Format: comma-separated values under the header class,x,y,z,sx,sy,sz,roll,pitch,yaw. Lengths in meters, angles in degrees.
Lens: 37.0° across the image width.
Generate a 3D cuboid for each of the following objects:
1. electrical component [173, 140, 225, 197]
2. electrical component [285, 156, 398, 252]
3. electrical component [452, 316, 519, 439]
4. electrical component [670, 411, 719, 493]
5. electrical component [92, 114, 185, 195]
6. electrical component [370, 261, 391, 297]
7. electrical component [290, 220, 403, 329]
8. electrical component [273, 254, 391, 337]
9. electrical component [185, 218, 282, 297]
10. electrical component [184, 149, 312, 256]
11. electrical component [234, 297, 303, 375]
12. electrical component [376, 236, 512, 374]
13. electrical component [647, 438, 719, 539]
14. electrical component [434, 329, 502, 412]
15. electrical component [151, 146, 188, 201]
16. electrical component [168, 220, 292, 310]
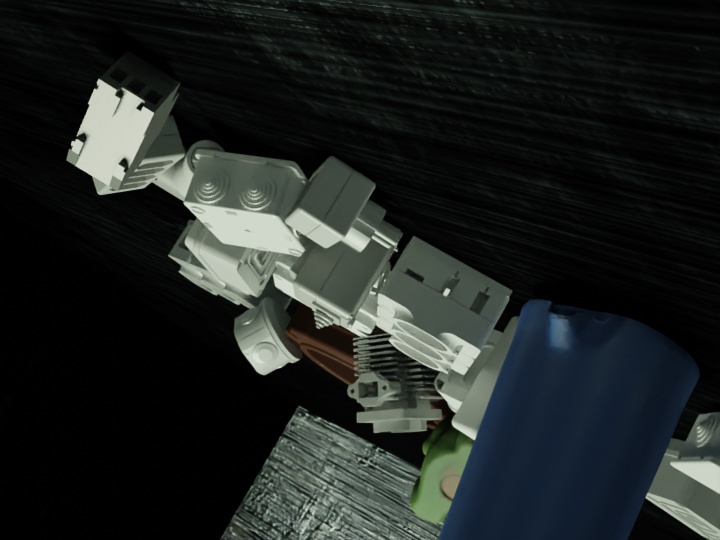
class,x,y,z,sx,sy,sz,roll,pitch,yaw
electrical component,-0.136,-0.087,0.925,0.044,0.044,0.065,32,164,-9
electrical component,-0.007,-0.038,0.783,0.077,0.047,0.066,32,169,-8
electrical component,0.149,0.110,0.871,0.109,0.108,0.056,34,171,-19
electrical component,0.294,0.146,0.803,0.100,0.048,0.099,30,169,2
electrical component,-0.197,-0.115,0.914,0.047,0.075,0.083,-14,172,-39
electrical component,0.000,0.000,0.960,0.046,0.040,0.040,22,167,13
electrical component,-0.017,0.000,0.850,0.061,0.096,0.061,30,169,4
electrical component,-0.022,0.012,1.023,0.113,0.057,0.078,30,169,4
electrical component,-0.114,-0.030,1.025,0.057,0.078,0.113,25,168,12
electrical component,-0.084,-0.052,0.869,0.100,0.048,0.099,9,161,20
electrical component,-0.104,0.075,1.224,0.080,0.051,0.080,58,-169,-18
electrical component,0.064,0.037,0.893,0.089,0.061,0.150,29,169,7
electrical component,0.319,0.206,0.982,0.113,0.057,0.078,34,168,-19
electrical component,0.136,0.107,0.974,0.113,0.078,0.057,23,164,36
electrical component,-0.172,-0.095,0.977,0.081,0.043,0.043,32,169,-6
electrical component,-0.154,0.000,1.306,0.150,0.061,0.089,19,164,47
